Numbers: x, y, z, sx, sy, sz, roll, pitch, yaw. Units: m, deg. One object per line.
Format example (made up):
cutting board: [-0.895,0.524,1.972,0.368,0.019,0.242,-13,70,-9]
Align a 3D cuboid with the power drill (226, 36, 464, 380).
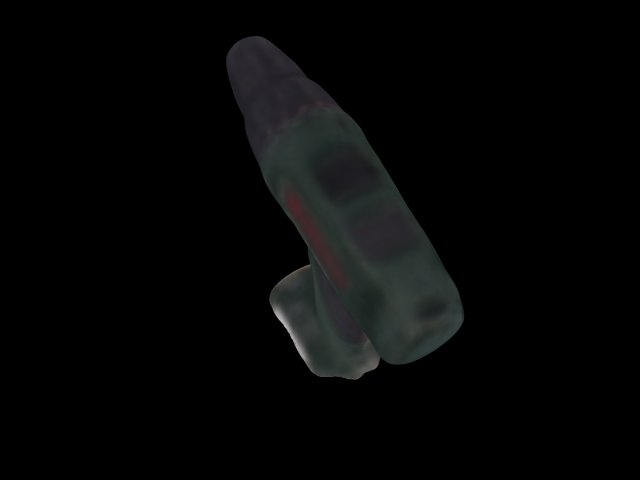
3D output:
power drill: [0.004,0.001,0.400,0.076,0.208,0.229,-27,58,-18]
